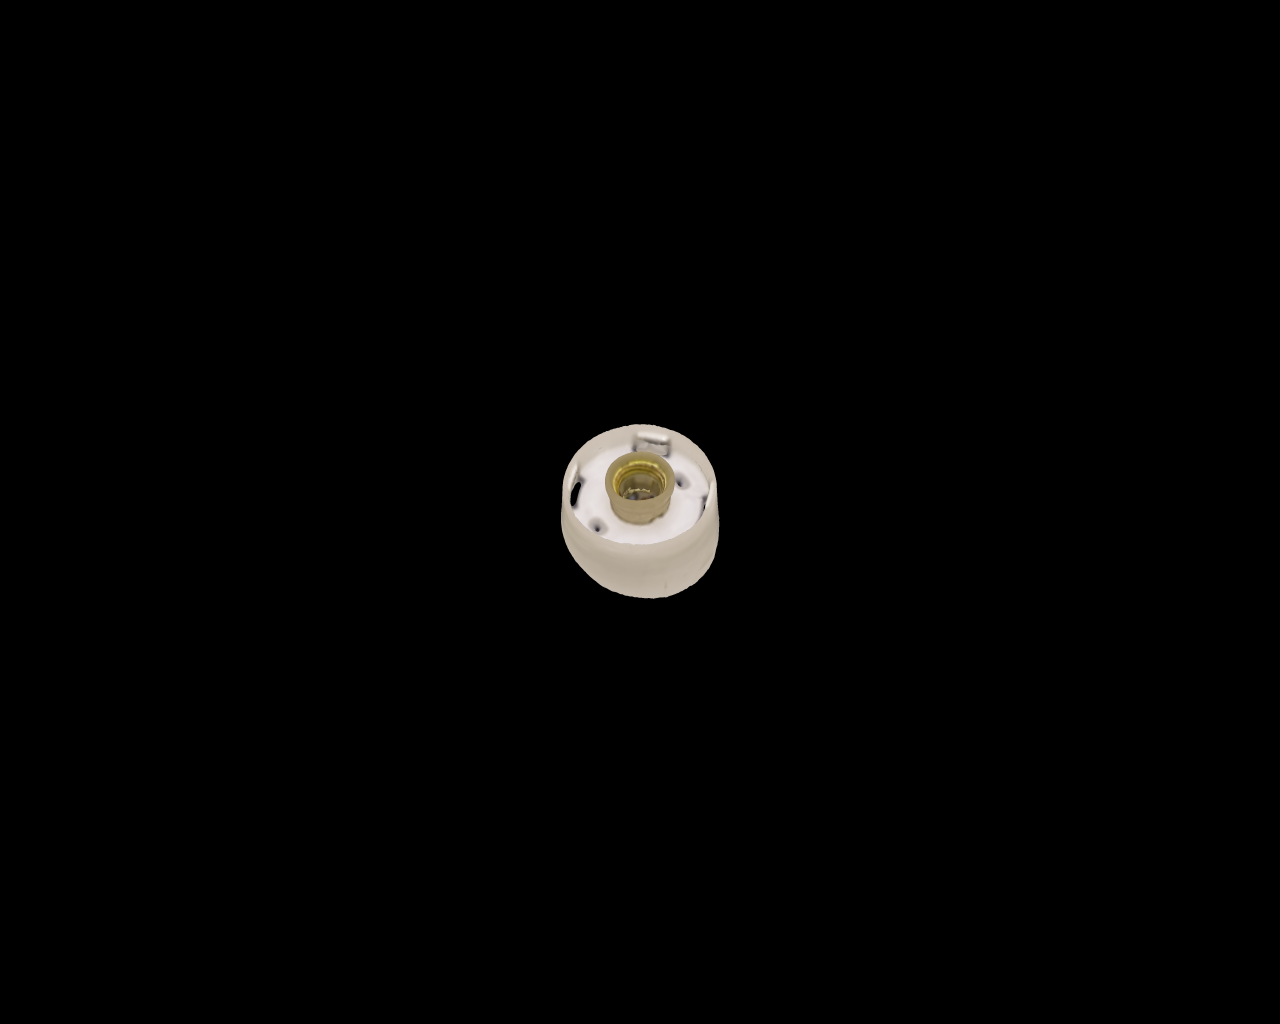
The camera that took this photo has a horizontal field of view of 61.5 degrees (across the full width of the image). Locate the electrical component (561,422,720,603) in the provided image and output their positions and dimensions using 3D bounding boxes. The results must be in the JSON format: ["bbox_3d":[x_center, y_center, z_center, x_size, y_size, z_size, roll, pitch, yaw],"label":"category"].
[{"bbox_3d":[0.001,-0.003,0.650,0.099,0.099,0.064,0,-34,0],"label":"electrical component"}]
